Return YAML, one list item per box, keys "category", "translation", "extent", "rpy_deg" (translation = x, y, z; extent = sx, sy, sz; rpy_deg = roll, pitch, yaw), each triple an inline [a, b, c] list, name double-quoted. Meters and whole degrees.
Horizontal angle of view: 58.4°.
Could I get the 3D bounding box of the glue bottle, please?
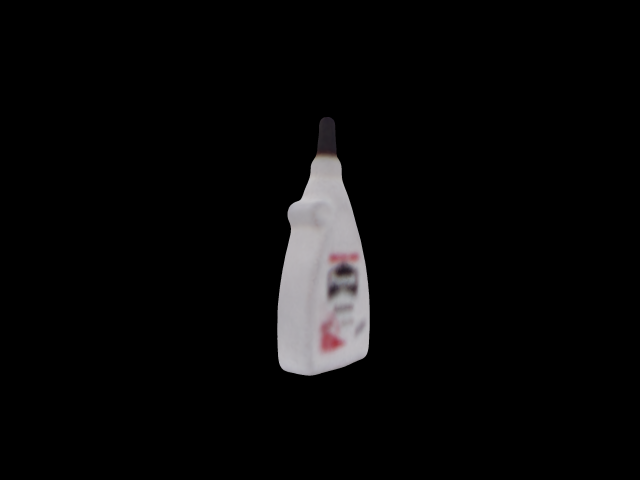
- category: "glue bottle"
  translation: [0.004, 0.001, 0.400]
  extent: [0.037, 0.173, 0.078]
  rpy_deg: [1, 2, 35]
